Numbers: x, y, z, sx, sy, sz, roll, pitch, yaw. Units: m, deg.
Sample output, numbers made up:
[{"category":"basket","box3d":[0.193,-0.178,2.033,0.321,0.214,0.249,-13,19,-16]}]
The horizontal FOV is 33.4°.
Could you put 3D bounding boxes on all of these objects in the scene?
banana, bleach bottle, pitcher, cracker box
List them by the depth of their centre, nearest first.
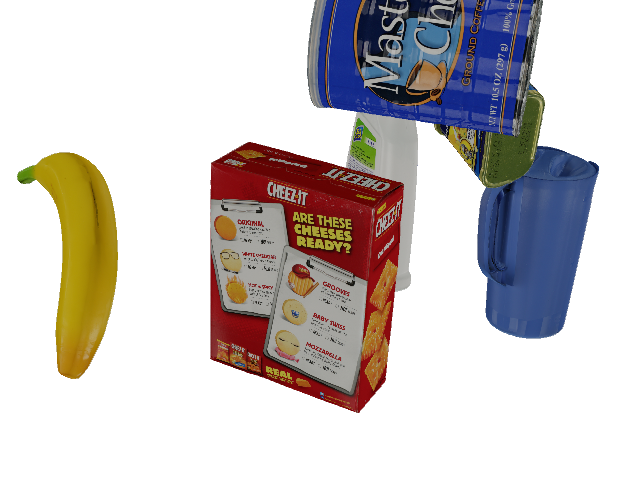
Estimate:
[{"category":"banana","box3d":[-0.165,0.001,0.725,0.037,0.198,0.070,18,-55,-37]},{"category":"cracker box","box3d":[-0.016,0.033,0.978,0.164,0.214,0.072,17,31,23]},{"category":"bleach bottle","box3d":[0.068,-0.077,1.154,0.068,0.251,0.103,-5,23,-30]},{"category":"pitcher","box3d":[0.277,0.006,1.414,0.149,0.243,0.145,5,24,5]}]

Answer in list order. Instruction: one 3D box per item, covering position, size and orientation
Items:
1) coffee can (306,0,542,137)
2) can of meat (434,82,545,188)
[{"category":"coffee can","box3d":[0.071,-0.130,0.717,0.140,0.103,0.102,10,2,11]},{"category":"can of meat","box3d":[0.142,-0.108,0.903,0.057,0.102,0.084,-18,49,-15]}]
